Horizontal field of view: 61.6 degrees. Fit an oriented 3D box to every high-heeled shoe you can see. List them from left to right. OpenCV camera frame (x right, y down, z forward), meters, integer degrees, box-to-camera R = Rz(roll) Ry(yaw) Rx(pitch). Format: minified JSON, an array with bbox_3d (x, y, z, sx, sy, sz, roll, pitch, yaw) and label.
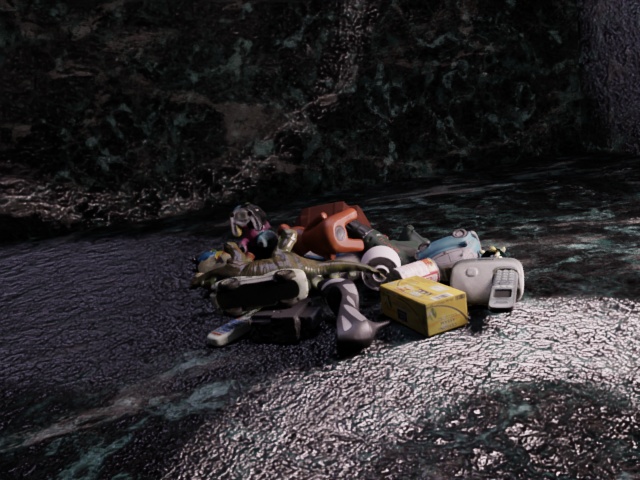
[{"bbox_3d":[0.027,0.142,1.057,0.145,0.086,0.249,-10,20,-36],"label":"high-heeled shoe"}]

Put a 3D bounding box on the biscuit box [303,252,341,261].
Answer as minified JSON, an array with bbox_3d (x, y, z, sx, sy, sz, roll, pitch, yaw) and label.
[{"bbox_3d":[0.048,0.032,1.488,0.203,0.059,0.063,11,6,-15],"label":"biscuit box"}]

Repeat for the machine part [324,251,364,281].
[{"bbox_3d":[0.061,0.077,1.382,0.079,0.079,0.243,4,16,45],"label":"machine part"}]

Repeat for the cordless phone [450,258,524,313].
[{"bbox_3d":[0.327,0.105,1.069,0.147,0.088,0.184,-2,18,24],"label":"cordless phone"}]

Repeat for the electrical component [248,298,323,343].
[{"bbox_3d":[-0.065,0.164,1.108,0.134,0.058,0.115,-5,14,19],"label":"electrical component"}]

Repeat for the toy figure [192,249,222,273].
[{"bbox_3d":[-0.304,0.066,1.671,0.180,0.082,0.089,-7,14,17],"label":"toy figure"}]

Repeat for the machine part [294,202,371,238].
[{"bbox_3d":[0.040,-0.018,1.569,0.201,0.087,0.201,-9,-33,19],"label":"machine part"}]

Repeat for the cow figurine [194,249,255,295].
[{"bbox_3d":[-0.253,0.089,1.436,0.195,0.085,0.127,8,60,38],"label":"cow figurine"}]

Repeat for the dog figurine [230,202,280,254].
[{"bbox_3d":[-0.175,-0.023,1.687,0.108,0.191,0.219,-20,-5,22],"label":"dog figurine"}]

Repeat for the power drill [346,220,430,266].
[{"bbox_3d":[0.189,0.005,1.429,0.232,0.086,0.207,43,25,30],"label":"power drill"}]

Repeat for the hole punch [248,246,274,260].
[{"bbox_3d":[-0.158,0.089,1.485,0.142,0.092,0.116,6,56,38],"label":"hole punch"}]

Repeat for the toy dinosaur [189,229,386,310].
[{"bbox_3d":[-0.089,0.079,1.268,0.472,0.104,0.199,-11,47,6],"label":"toy dinosaur"}]

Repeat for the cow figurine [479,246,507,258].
[{"bbox_3d":[0.395,0.052,1.225,0.068,0.098,0.167,-12,11,15],"label":"cow figurine"}]

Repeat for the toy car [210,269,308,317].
[{"bbox_3d":[-0.125,0.107,1.105,0.202,0.073,0.056,-9,14,-2],"label":"toy car"}]

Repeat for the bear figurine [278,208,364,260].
[{"bbox_3d":[-0.006,-0.004,1.374,0.196,0.120,0.132,-13,1,45],"label":"bear figurine"}]

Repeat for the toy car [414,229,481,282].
[{"bbox_3d":[0.315,0.049,1.292,0.162,0.109,0.103,-16,30,7],"label":"toy car"}]

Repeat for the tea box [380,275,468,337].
[{"bbox_3d":[0.203,0.127,1.071,0.098,0.068,0.170,-12,12,-20],"label":"tea box"}]
